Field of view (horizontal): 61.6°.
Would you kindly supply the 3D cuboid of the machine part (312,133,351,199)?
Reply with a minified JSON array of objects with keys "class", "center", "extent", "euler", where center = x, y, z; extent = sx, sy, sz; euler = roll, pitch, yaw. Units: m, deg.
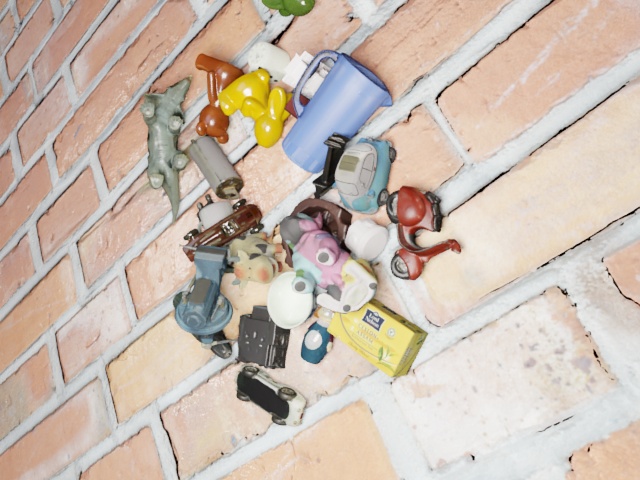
[{"class":"machine part","center":[0.023,-0.153,1.119],"extent":[0.039,0.084,0.138],"euler":[34,131,25]}]

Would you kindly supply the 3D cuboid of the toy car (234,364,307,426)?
[{"class":"toy car","center":[-0.114,0.338,1.176],"extent":[0.202,0.056,0.073],"euler":[19,99,38]}]

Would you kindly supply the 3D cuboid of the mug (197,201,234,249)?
[{"class":"mug","center":[-0.253,-0.026,1.326],"extent":[0.109,0.080,0.107],"euler":[-28,75,16]}]

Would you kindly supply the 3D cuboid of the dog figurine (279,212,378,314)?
[{"class":"dog figurine","center":[0.009,0.030,1.049],"extent":[0.108,0.191,0.219],"euler":[-55,20,18]}]

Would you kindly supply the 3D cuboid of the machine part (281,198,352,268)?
[{"class":"machine part","center":[-0.002,-0.003,1.157],"extent":[0.179,0.056,0.179],"euler":[-8,76,35]}]

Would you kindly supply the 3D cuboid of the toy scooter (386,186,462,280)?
[{"class":"toy scooter","center":[0.196,-0.018,1.005],"extent":[0.135,0.075,0.183],"euler":[-8,80,35]}]

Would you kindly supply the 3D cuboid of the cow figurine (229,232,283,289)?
[{"class":"cow figurine","center":[-0.147,0.042,1.167],"extent":[0.195,0.127,0.085],"euler":[-146,51,-60]}]

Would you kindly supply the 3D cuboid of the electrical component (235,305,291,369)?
[{"class":"electrical component","center":[-0.128,0.215,1.207],"extent":[0.115,0.058,0.134],"euler":[2,83,34]}]

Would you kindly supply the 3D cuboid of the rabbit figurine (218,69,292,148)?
[{"class":"rabbit figurine","center":[-0.135,-0.310,1.293],"extent":[0.162,0.122,0.173],"euler":[-25,81,20]}]

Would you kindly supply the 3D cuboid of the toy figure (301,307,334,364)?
[{"class":"toy figure","center":[0.009,0.181,1.116],"extent":[0.064,0.058,0.154],"euler":[23,95,-3]}]

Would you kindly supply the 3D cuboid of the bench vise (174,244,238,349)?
[{"class":"bench vise","center":[-0.246,0.135,1.168],"extent":[0.224,0.129,0.240],"euler":[-99,12,-50]}]

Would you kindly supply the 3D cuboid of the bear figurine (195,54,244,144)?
[{"class":"bear figurine","center":[-0.268,-0.358,1.381],"extent":[0.132,0.120,0.195],"euler":[32,106,39]}]

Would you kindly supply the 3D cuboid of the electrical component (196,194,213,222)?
[{"class":"electrical component","center":[-0.291,-0.070,1.399],"extent":[0.063,0.021,0.094],"euler":[-39,61,23]}]

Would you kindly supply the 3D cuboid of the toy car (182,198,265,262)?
[{"class":"toy car","center":[-0.226,-0.019,1.260],"extent":[0.202,0.053,0.089],"euler":[-32,92,-14]}]

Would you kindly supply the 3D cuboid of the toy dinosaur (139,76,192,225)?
[{"class":"toy dinosaur","center":[-0.422,-0.249,1.469],"extent":[0.192,0.131,0.404],"euler":[-149,61,-77]}]

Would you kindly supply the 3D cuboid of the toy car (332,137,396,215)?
[{"class":"toy car","center":[0.084,-0.137,1.091],"extent":[0.109,0.103,0.161],"euler":[20,95,36]}]

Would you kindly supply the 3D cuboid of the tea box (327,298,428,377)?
[{"class":"tea box","center":[0.108,0.177,1.036],"extent":[0.170,0.068,0.098],"euler":[29,99,37]}]

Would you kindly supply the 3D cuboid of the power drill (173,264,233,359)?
[{"class":"power drill","center":[-0.258,0.149,1.308],"extent":[0.232,0.086,0.207],"euler":[28,105,38]}]

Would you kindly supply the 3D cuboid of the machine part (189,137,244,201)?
[{"class":"machine part","center":[-0.265,-0.184,1.367],"extent":[0.079,0.079,0.243],"euler":[-49,58,19]}]

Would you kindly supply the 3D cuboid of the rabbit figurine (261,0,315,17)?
[{"class":"rabbit figurine","center":[-0.068,-0.601,1.274],"extent":[0.159,0.121,0.170],"euler":[-24,66,38]}]
